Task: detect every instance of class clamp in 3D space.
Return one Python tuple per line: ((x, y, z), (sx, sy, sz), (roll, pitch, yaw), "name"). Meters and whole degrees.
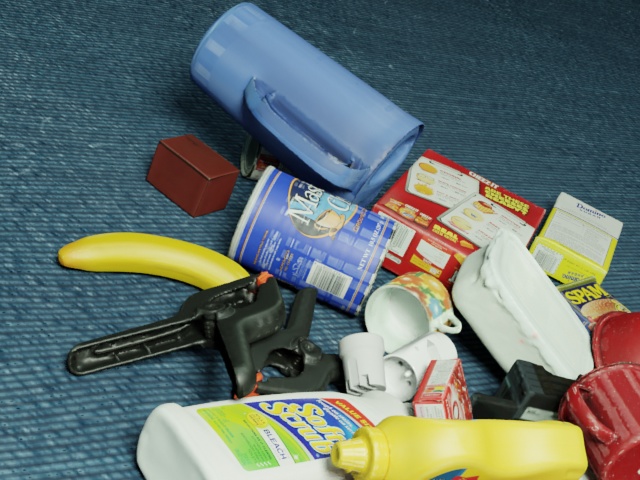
((-0.020, 0.097, 0.945), (0.171, 0.039, 0.120), (-9, 44, -49), "clamp")
((-0.099, 0.073, 0.893), (0.165, 0.036, 0.209), (3, 19, 18), "clamp")

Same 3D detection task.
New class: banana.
((-0.139, 0.025, 0.985), (0.197, 0.037, 0.069), (18, 29, -9), "banana")

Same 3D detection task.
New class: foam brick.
((-0.134, -0.069, 1.129), (0.078, 0.051, 0.052), (37, 31, 23), "foam brick")

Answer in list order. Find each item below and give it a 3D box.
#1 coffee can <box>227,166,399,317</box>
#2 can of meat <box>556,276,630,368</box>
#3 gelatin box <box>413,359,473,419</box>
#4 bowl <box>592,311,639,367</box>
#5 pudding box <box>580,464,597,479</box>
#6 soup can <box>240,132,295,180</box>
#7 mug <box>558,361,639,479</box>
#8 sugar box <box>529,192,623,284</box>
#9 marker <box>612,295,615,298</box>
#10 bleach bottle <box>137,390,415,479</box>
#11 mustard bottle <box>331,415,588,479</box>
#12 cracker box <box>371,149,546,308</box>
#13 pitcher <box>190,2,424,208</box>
((-0.007, 0.001, 1.049), (0.140, 0.103, 0.102), (24, 29, 2), "coffee can")
((0.293, 0.092, 1.159), (0.101, 0.057, 0.084), (-10, 46, -44), "can of meat")
((0.106, 0.155, 0.893), (0.030, 0.089, 0.073), (-6, 20, 21), "gelatin box")
((0.350, 0.132, 1.073), (0.161, 0.055, 0.162), (23, 47, -27), "bowl")
((0.214, 0.230, 0.893), (0.113, 0.039, 0.090), (-2, 34, -41), "pudding box")
((-0.033, -0.094, 1.225), (0.102, 0.069, 0.068), (11, 31, -20), "soup can")
((0.253, 0.159, 0.903), (0.117, 0.093, 0.081), (33, 22, -31), "mug")
((0.320, 0.003, 1.337), (0.093, 0.048, 0.176), (29, 26, 10), "sugar box")
((0.295, 0.069, 1.234), (0.120, 0.020, 0.020), (5, 34, -28), "marker")
((-0.012, 0.157, 0.833), (0.250, 0.068, 0.103), (-6, 41, -44), "bleach bottle")
((0.097, 0.163, 0.797), (0.191, 0.096, 0.058), (7, 65, -25), "mustard bottle")
((0.153, -0.010, 1.215), (0.164, 0.072, 0.213), (29, 29, 9), "cracker box")
((-0.022, -0.140, 1.130), (0.243, 0.149, 0.145), (39, 69, 8), "pitcher")
